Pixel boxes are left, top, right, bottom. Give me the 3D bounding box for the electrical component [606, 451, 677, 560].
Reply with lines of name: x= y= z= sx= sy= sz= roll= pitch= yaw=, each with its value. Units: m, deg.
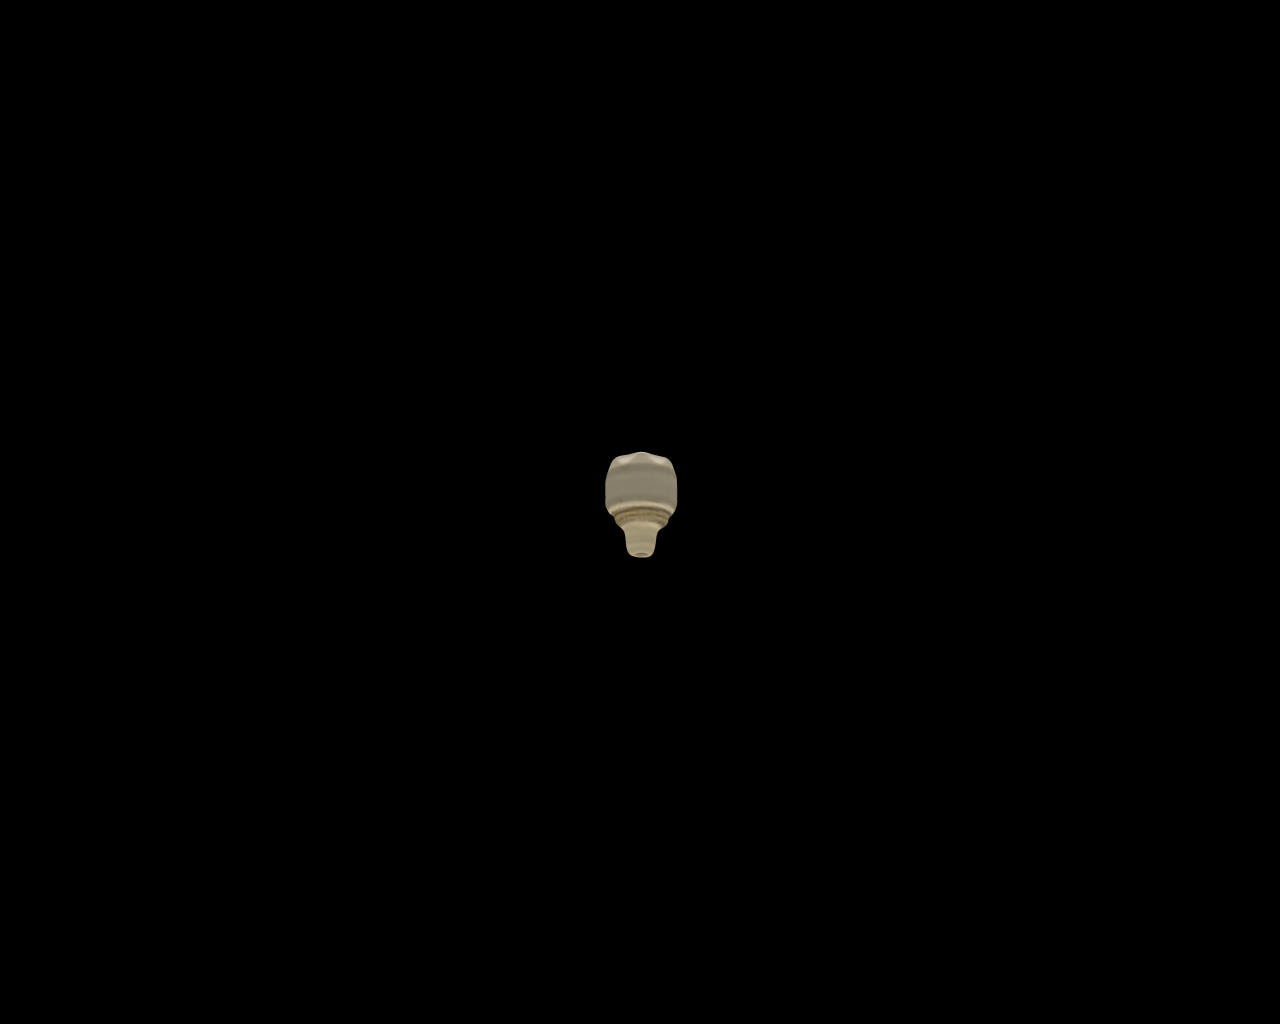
electrical component: x=0.001 y=-0.003 z=0.650 sx=0.043 sy=0.062 sz=0.043 roll=0 pitch=-18 yaw=0
